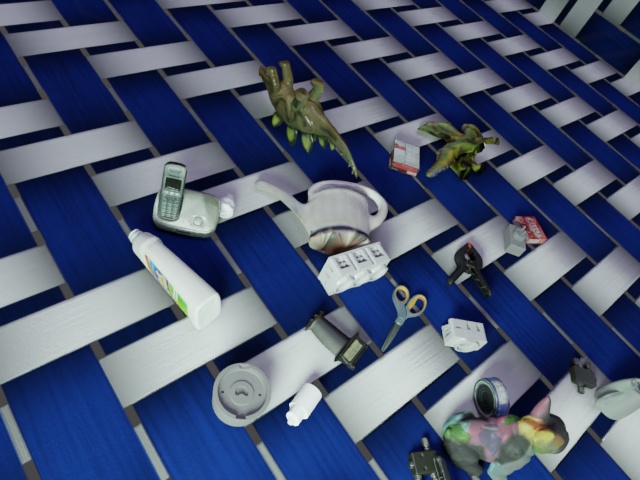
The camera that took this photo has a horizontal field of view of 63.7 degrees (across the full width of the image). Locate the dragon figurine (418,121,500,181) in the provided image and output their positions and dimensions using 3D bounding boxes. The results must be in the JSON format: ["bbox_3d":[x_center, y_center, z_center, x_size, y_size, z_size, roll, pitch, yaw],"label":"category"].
[{"bbox_3d":[0.418,-0.311,1.683,0.413,0.119,0.246,-17,44,-34],"label":"dragon figurine"}]

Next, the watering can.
[{"bbox_3d":[0.004,-0.066,1.303,0.348,0.101,0.230,3,51,-5],"label":"watering can"}]
